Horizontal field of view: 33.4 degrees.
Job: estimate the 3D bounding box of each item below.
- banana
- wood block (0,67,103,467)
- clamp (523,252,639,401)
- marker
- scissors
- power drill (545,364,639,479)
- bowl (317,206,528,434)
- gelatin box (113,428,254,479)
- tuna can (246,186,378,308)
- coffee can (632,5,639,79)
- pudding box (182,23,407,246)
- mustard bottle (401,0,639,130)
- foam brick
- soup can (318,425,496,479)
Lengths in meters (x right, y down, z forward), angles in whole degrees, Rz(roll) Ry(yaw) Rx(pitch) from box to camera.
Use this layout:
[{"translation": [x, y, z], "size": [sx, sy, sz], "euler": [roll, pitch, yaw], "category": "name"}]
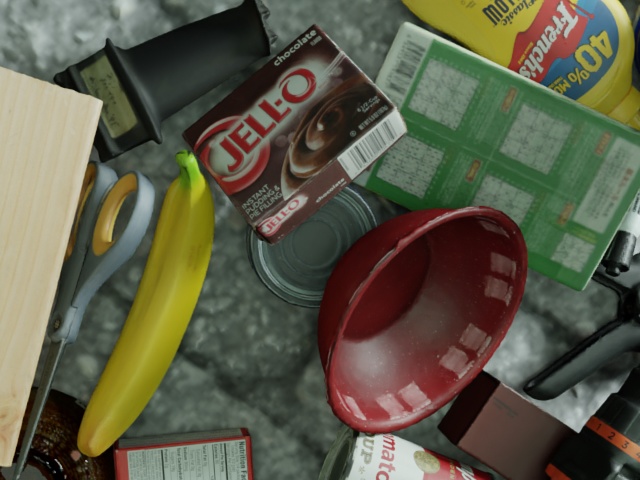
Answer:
[{"translation": [-0.105, 0.038, 0.667], "size": [0.037, 0.069, 0.198], "euler": [21, 97, 26], "category": "banana"}, {"translation": [-0.198, 0.011, 0.598], "size": [0.090, 0.090, 0.206], "euler": [16, 82, -25], "category": "wood block"}, {"translation": [0.209, 0.052, 0.712], "size": [0.171, 0.039, 0.120], "euler": [6, 92, -3], "category": "clamp"}, {"translation": [0.210, -0.031, 0.700], "size": [0.020, 0.020, 0.121], "euler": [25, 74, -7], "category": "marker"}, {"translation": [-0.139, 0.041, 0.631], "size": [0.016, 0.096, 0.201], "euler": [24, 61, -39], "category": "scissors"}, {"translation": [0.227, 0.172, 0.687], "size": [0.187, 0.057, 0.184], "euler": [36, 91, -25], "category": "power drill"}, {"translation": [0.053, 0.040, 0.664], "size": [0.161, 0.055, 0.162], "euler": [-23, 132, -28], "category": "bowl"}, {"translation": [-0.087, 0.164, 0.693], "size": [0.089, 0.030, 0.073], "euler": [-4, 94, -11], "category": "gelatin box"}, {"translation": [-0.005, 0.001, 0.690], "size": [0.086, 0.034, 0.086], "euler": [0, 94, -6], "category": "tuna can"}, {"translation": [0.260, -0.103, 0.641], "size": [0.102, 0.140, 0.103], "euler": [-3, 121, -5], "category": "coffee can"}, {"translation": [-0.016, -0.065, 0.657], "size": [0.113, 0.039, 0.090], "euler": [-39, 60, -1], "category": "pudding box"}, {"translation": [0.142, -0.130, 0.682], "size": [0.191, 0.058, 0.096], "euler": [44, 105, -8], "category": "mustard bottle"}, {"translation": [0.128, 0.129, 0.704], "size": [0.078, 0.051, 0.053], "euler": [35, 88, -7], "category": "foam brick"}, {"translation": [0.054, 0.165, 0.690], "size": [0.102, 0.068, 0.068], "euler": [23, 91, -7], "category": "soup can"}]
